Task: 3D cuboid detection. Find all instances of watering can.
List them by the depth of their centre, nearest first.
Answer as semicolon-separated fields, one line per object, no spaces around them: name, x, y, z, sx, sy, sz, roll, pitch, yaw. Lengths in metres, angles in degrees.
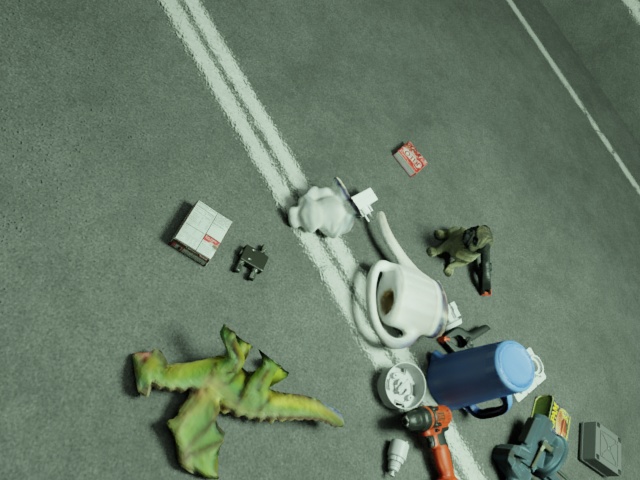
watering can;0.212;0.104;1.270;0.223;0.102;0.355;22;57;-24

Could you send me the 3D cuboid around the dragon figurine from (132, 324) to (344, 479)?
dragon figurine;-0.161;0.314;0.947;0.409;0.121;0.246;40;68;-7

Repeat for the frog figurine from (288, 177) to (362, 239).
frog figurine;0.004;-0.063;1.244;0.160;0.123;0.137;-29;94;-4
